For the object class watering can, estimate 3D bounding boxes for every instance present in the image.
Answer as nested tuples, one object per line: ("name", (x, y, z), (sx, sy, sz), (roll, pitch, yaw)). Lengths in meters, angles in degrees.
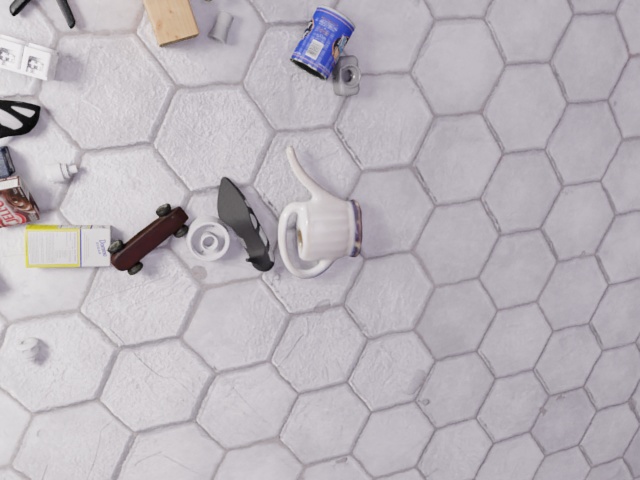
("watering can", (0.004, -0.066, 1.313), (0.225, 0.105, 0.343), (-4, 106, -19))

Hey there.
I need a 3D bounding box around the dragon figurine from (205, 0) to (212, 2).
("dragon figurine", (-0.265, -0.736, 1.067), (0.242, 0.123, 0.409), (20, 94, -8))
